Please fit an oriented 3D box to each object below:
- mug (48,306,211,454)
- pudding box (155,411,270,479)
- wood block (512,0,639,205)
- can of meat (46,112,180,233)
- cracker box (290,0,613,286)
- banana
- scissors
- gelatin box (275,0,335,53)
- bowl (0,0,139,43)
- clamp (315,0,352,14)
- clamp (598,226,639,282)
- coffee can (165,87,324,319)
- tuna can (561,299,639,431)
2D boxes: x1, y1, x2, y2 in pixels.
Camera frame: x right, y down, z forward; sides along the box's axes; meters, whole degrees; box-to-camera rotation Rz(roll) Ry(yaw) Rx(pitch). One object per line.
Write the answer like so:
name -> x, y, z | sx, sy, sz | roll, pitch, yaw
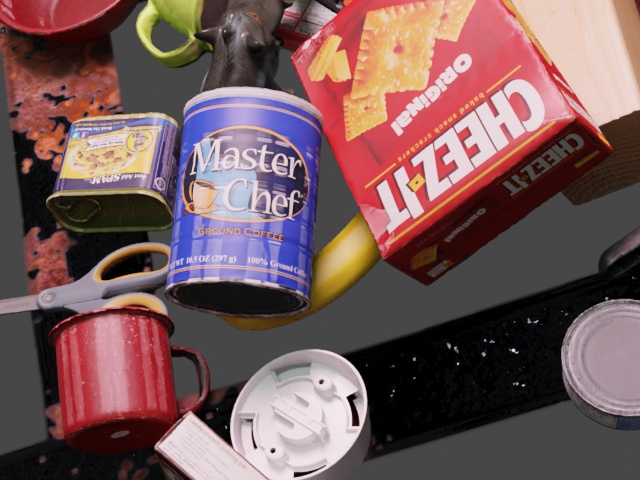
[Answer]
mug -> -0.136, 0.105, 0.777 | 0.117, 0.093, 0.081 | 3, 60, -27
pudding box -> -0.054, 0.171, 0.700 | 0.113, 0.090, 0.039 | 36, 68, 15
wood block -> 0.198, -0.144, 0.818 | 0.090, 0.090, 0.206 | -24, 55, 28
can of meat -> -0.167, -0.056, 0.887 | 0.102, 0.057, 0.084 | -2, 59, 12
cracker box -> 0.084, -0.102, 0.773 | 0.164, 0.072, 0.214 | -38, 53, 21
banana -> 0.000, 0.016, 0.817 | 0.197, 0.037, 0.070 | -31, 59, -6
scissors -> -0.204, 0.062, 0.851 | 0.202, 0.016, 0.096 | -22, 58, 0
gelatin box -> -0.003, -0.205, 0.949 | 0.073, 0.030, 0.089 | 19, 66, 19
bowl -> -0.224, -0.239, 1.002 | 0.162, 0.055, 0.162 | -8, 58, 13
clamp -> -0.017, -0.248, 0.903 | 0.164, 0.036, 0.210 | 5, 36, -24
clamp -> 0.275, -0.021, 0.774 | 0.120, 0.039, 0.171 | 13, 58, 15
coffee can -> -0.052, -0.024, 0.759 | 0.103, 0.102, 0.140 | 0, 73, 13
tuna can -> 0.209, 0.086, 0.730 | 0.086, 0.033, 0.086 | -6, 59, 10
